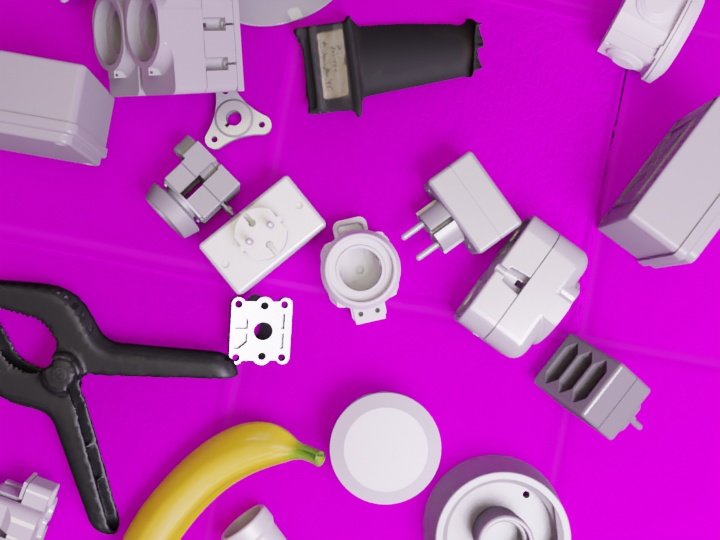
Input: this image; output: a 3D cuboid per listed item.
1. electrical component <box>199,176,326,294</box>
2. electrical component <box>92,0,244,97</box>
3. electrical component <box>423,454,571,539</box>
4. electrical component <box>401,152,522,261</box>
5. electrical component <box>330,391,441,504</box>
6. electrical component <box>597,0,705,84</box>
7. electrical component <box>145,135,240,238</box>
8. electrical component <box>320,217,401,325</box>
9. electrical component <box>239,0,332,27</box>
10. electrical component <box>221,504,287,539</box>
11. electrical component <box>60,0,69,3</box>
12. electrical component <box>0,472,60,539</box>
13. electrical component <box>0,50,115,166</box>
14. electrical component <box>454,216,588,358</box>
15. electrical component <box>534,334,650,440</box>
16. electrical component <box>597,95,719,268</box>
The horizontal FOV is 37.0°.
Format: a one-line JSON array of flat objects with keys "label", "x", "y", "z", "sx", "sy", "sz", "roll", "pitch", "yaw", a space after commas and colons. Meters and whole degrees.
[{"label": "electrical component", "x": -0.071, "y": -0.025, "z": 0.779, "sx": 0.083, "sy": 0.076, "sz": 0.047, "roll": -39, "pitch": 91, "yaw": -1}, {"label": "electrical component", "x": -0.139, "y": -0.215, "z": 0.741, "sx": 0.060, "sy": 0.105, "sz": 0.186, "roll": -10, "pitch": 102, "yaw": -36}, {"label": "electrical component", "x": 0.103, "y": 0.194, "z": 0.790, "sx": 0.108, "sy": 0.060, "sz": 0.108, "roll": 0, "pitch": 89, "yaw": -2}, {"label": "electrical component", "x": 0.067, "y": -0.038, "z": 0.798, "sx": 0.077, "sy": 0.047, "sz": 0.065, "roll": -36, "pitch": 91, "yaw": -1}, {"label": "electrical component", "x": 0.018, "y": 0.128, "z": 0.793, "sx": 0.080, "sy": 0.051, "sz": 0.080, "roll": 0, "pitch": 90, "yaw": -2}, {"label": "electrical component", "x": 0.214, "y": -0.182, "z": 0.788, "sx": 0.051, "sy": 0.080, "sz": 0.080, "roll": 28, "pitch": 89, "yaw": 4}, {"label": "electrical component", "x": -0.124, "y": -0.057, "z": 0.794, "sx": 0.066, "sy": 0.048, "sz": 0.055, "roll": 45, "pitch": 81, "yaw": -1}, {"label": "electrical component", "x": 0.000, "y": 0.000, "z": 0.791, "sx": 0.058, "sy": 0.057, "sz": 0.078, "roll": -13, "pitch": 90, "yaw": -2}, {"label": "electrical component", "x": -0.063, "y": -0.222, "z": 0.773, "sx": 0.099, "sy": 0.099, "sz": 0.064, "roll": -24, "pitch": 84, "yaw": -2}, {"label": "electrical component", "x": -0.074, "y": 0.204, "z": 0.797, "sx": 0.040, "sy": 0.040, "sz": 0.046, "roll": -37, "pitch": 97, "yaw": -1}, {"label": "electrical component", "x": -0.234, "y": -0.252, "z": 0.782, "sx": 0.047, "sy": 0.083, "sz": 0.075, "roll": -39, "pitch": 53, "yaw": -1}, {"label": "electrical component", "x": -0.260, "y": 0.183, "z": 0.782, "sx": 0.057, "sy": 0.058, "sz": 0.078, "roll": 21, "pitch": 97, "yaw": -2}, {"label": "electrical component", "x": -0.239, "y": -0.116, "z": 0.759, "sx": 0.109, "sy": 0.108, "sz": 0.056, "roll": 10, "pitch": 87, "yaw": -2}, {"label": "electrical component", "x": 0.122, "y": 0.015, "z": 0.796, "sx": 0.059, "sy": 0.054, "sz": 0.095, "roll": 36, "pitch": 89, "yaw": -1}, {"label": "electrical component", "x": 0.181, "y": 0.095, "z": 0.796, "sx": 0.077, "sy": 0.066, "sz": 0.047, "roll": 39, "pitch": 88, "yaw": -30}, {"label": "electrical component", "x": 0.232, "y": -0.060, "z": 0.773, "sx": 0.056, "sy": 0.108, "sz": 0.108, "roll": 37, "pitch": 89, "yaw": 2}]
